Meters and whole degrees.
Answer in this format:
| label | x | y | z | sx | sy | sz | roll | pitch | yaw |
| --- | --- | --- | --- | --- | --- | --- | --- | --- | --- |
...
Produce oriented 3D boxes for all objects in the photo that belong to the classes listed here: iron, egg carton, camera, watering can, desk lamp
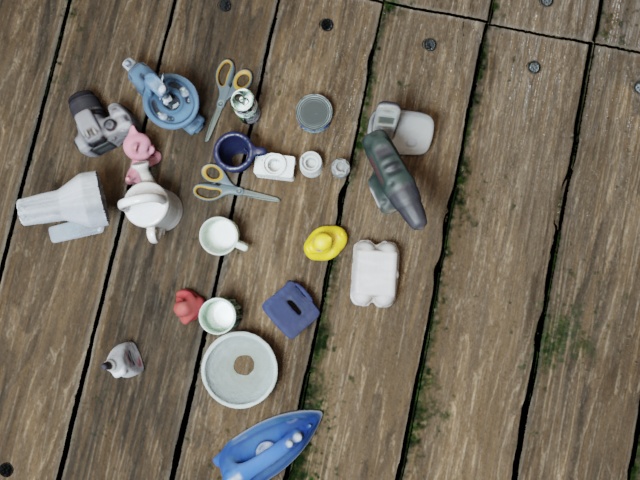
| label | x | y | z | sx | sy | sz | roll | pitch | yaw |
| --- | --- | --- | --- | --- | --- | --- | --- | --- | --- |
| iron | -0.106 | 0.451 | 1.223 | 0.258 | 0.141 | 0.118 | -33 | 85 | -1 |
| egg carton | 0.123 | 0.075 | 1.283 | 0.107 | 0.069 | 0.150 | 3 | 86 | 2 |
| camera | -0.508 | -0.281 | 1.310 | 0.143 | 0.101 | 0.137 | -28 | 85 | -1 |
| watering can | -0.376 | -0.083 | 1.244 | 0.101 | 0.194 | 0.173 | -31 | 85 | -1 |
| desk lamp | -0.535 | -0.065 | 1.237 | 0.203 | 0.213 | 0.118 | -14 | 85 | 0 |

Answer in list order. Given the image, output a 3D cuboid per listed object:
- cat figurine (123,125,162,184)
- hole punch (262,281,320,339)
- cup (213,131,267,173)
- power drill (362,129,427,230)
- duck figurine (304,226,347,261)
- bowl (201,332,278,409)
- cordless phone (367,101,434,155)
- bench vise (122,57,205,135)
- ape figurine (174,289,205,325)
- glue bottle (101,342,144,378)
| label | x | y | z | sx | sy | sz | roll | pitch | yaw |
| --- | --- | --- | --- | --- | --- | --- | --- | --- | --- |
| cat figurine | -0.412 | -0.187 | 1.292 | 0.067 | 0.118 | 0.128 | 15 | 86 | 3 |
| hole punch | -0.063 | 0.152 | 1.271 | 0.101 | 0.091 | 0.108 | -42 | 86 | -2 |
| cup | -0.174 | -0.192 | 1.298 | 0.117 | 0.095 | 0.092 | -3 | 85 | 1 |
| power drill | 0.158 | -0.117 | 1.228 | 0.075 | 0.208 | 0.229 | -26 | 85 | -1 |
| duck figurine | 0.012 | 0.005 | 1.283 | 0.104 | 0.086 | 0.077 | -25 | 85 | -1 |
| bowl | -0.173 | 0.284 | 1.271 | 0.167 | 0.075 | 0.167 | 0 | 85 | 1 |
| cordless phone | 0.179 | -0.252 | 1.250 | 0.147 | 0.185 | 0.094 | 3 | 85 | 2 |
| bench vise | -0.362 | -0.322 | 1.250 | 0.207 | 0.220 | 0.121 | 24 | 86 | 3 |
| ape figurine | -0.298 | 0.150 | 1.275 | 0.076 | 0.092 | 0.078 | 10 | 86 | 2 |
| glue bottle | -0.430 | 0.263 | 1.229 | 0.037 | 0.173 | 0.078 | -26 | 85 | -1 |
